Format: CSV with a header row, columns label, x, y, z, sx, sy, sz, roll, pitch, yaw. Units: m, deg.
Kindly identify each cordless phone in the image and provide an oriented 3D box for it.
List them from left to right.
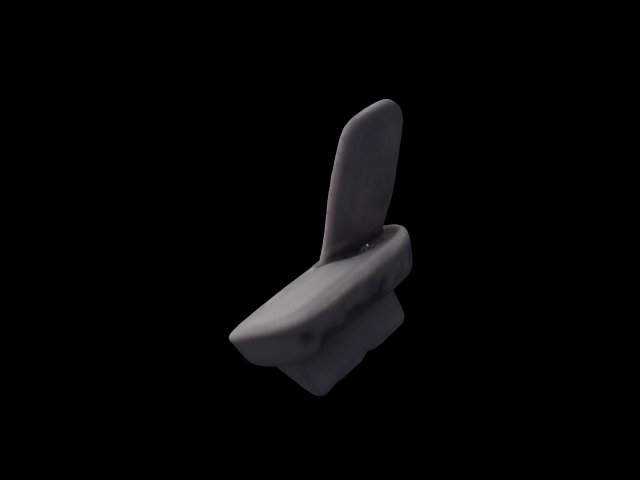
label,x,y,z,sx,sy,sz,roll,pitch,yaw
cordless phone,0.004,0.001,0.400,0.093,0.185,0.148,26,45,28
